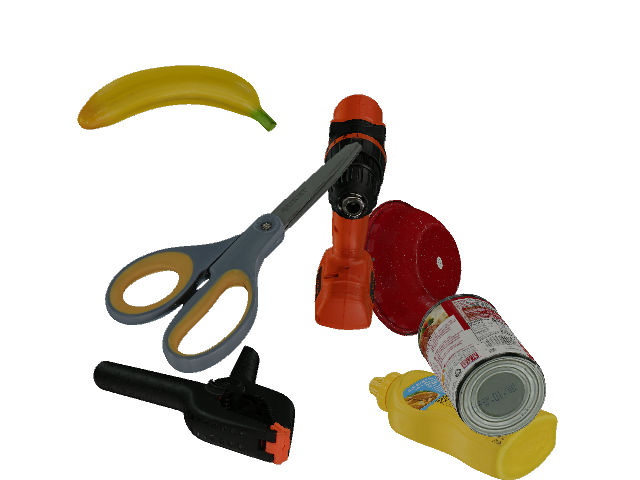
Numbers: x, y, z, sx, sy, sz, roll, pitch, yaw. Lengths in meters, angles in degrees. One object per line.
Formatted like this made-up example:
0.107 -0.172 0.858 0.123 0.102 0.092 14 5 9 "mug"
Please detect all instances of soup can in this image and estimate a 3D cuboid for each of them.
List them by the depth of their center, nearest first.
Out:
0.118 0.090 0.791 0.068 0.068 0.102 0 21 -11 "soup can"

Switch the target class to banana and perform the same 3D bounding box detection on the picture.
-0.138 -0.137 1.014 0.197 0.070 0.037 -4 -40 -27 "banana"

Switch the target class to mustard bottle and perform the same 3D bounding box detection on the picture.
0.123 0.167 1.027 0.192 0.058 0.096 17 25 42 "mustard bottle"

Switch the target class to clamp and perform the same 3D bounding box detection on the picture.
-0.078 0.137 0.928 0.164 0.036 0.210 -6 17 -39 "clamp"

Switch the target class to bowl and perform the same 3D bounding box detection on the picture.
0.116 0.029 1.241 0.055 0.162 0.161 -10 -6 40 "bowl"

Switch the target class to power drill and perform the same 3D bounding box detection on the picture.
0.028 -0.016 0.951 0.057 0.188 0.184 6 32 2 "power drill"

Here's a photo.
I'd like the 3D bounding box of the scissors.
-0.052 -0.004 0.629 0.096 0.016 0.201 12 46 17 "scissors"
